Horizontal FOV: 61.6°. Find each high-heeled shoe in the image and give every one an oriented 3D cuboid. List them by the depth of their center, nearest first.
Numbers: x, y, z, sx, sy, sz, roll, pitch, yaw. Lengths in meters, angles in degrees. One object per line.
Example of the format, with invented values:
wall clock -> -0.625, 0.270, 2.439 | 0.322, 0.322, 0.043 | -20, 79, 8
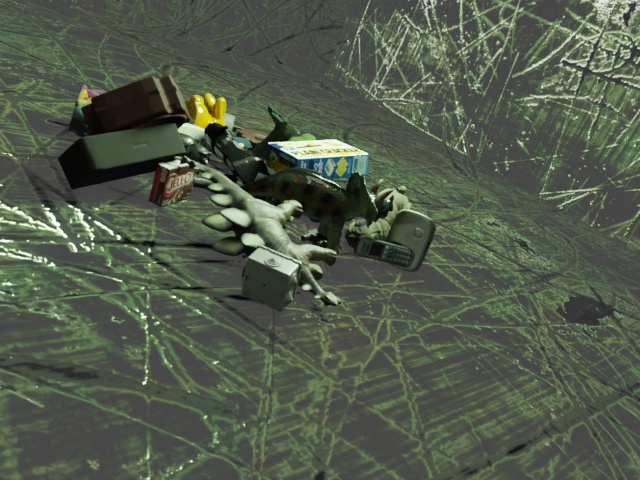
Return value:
high-heeled shoe -> -0.224, -0.202, 1.424 | 0.086, 0.248, 0.145 | -34, 11, -27

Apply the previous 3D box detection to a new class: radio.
radio -> -0.408, -0.174, 1.115 | 0.229, 0.131, 0.073 | -24, 94, -49

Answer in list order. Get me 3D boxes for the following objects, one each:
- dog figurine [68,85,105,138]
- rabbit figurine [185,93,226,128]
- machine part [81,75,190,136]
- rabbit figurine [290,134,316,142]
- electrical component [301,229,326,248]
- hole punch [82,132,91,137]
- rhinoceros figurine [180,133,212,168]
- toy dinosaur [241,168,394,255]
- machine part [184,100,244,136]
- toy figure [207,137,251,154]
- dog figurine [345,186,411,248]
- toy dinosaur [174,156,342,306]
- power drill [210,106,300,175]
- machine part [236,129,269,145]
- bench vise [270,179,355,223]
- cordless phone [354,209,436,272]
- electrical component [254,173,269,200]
dog figurine -> -0.518, -0.308, 1.384 | 0.219, 0.108, 0.192 | 14, 24, -26
rabbit figurine -> -0.349, -0.363, 1.627 | 0.122, 0.162, 0.173 | 23, 2, 33
machine part -> -0.391, -0.269, 1.164 | 0.201, 0.087, 0.201 | -21, 4, -7
rabbit figurine -> -0.045, -0.239, 1.588 | 0.121, 0.159, 0.170 | 21, 38, -8
electrical component -> -0.003, -0.004, 1.282 | 0.063, 0.021, 0.094 | 31, 26, 20
hole punch -> -0.492, -0.232, 1.285 | 0.142, 0.092, 0.116 | -4, 68, -51
rhinoceros figurine -> -0.330, -0.224, 1.350 | 0.112, 0.073, 0.190 | -4, -4, 2
toy dinosaur -> -0.024, -0.097, 1.205 | 0.405, 0.192, 0.131 | 17, 26, -6
machine part -> -0.363, -0.386, 1.722 | 0.243, 0.079, 0.079 | 15, 24, -16
toy figure -> -0.276, -0.278, 1.590 | 0.154, 0.064, 0.058 | -9, 76, -43
dog figurine -> 0.148, -0.058, 1.359 | 0.121, 0.172, 0.190 | 20, 13, 22
toy dinosaur -> -0.124, -0.026, 1.084 | 0.198, 0.105, 0.472 | -9, 46, -48
power drill -> -0.170, -0.262, 1.467 | 0.232, 0.207, 0.086 | 41, 4, 15
machine part -> -0.187, -0.302, 1.726 | 0.179, 0.056, 0.179 | 19, 22, -8
bench vise -> -0.018, -0.121, 1.401 | 0.240, 0.128, 0.224 | 15, 24, -33
cordless phone -> 0.174, -0.009, 1.292 | 0.184, 0.146, 0.089 | 12, 16, -27
electrical component -> -0.145, -0.125, 1.333 | 0.048, 0.074, 0.119 | 21, 37, -5
